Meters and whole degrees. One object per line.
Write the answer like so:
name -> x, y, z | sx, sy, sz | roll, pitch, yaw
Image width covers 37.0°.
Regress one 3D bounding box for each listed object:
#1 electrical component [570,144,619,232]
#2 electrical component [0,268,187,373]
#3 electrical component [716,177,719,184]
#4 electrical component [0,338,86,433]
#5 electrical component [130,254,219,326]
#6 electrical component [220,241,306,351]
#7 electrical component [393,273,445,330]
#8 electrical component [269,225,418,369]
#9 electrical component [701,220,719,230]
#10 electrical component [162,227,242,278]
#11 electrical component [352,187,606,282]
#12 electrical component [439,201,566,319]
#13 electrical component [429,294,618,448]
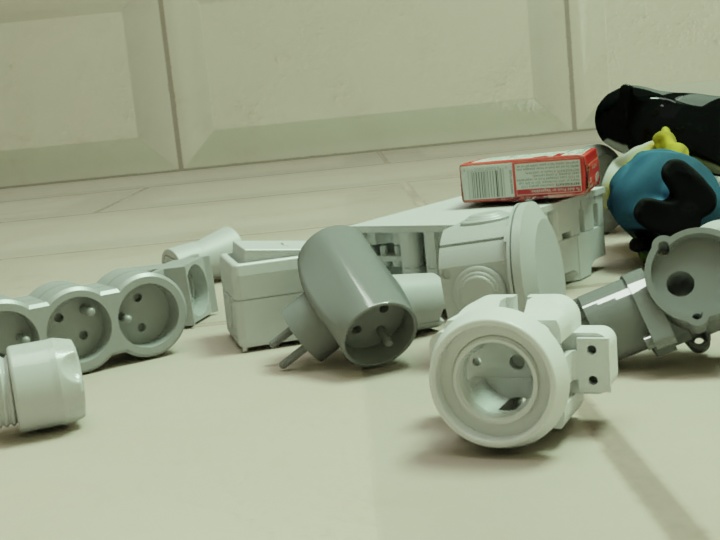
electrical component -> 0.206, -0.073, 0.989 | 0.080, 0.080, 0.051 | -13, 6, -38
electrical component -> -0.184, 0.032, 0.658 | 0.138, 0.052, 0.074 | -12, 11, -32
electrical component -> 0.343, -0.055, 0.915 | 0.099, 0.064, 0.099 | -7, 23, 3
electrical component -> -0.166, 0.058, 0.520 | 0.062, 0.043, 0.043 | -10, 10, -19
electrical component -> -0.140, 0.017, 0.762 | 0.064, 0.042, 0.081 | -7, 8, 15
electrical component -> -0.037, 0.009, 0.681 | 0.096, 0.061, 0.062 | -8, 10, -14
electrical component -> 0.025, 0.020, 0.650 | 0.046, 0.040, 0.040 | -5, 8, -30
electrical component -> -0.017, 0.024, 0.599 | 0.079, 0.043, 0.077 | -38, 41, 6
electrical component -> 0.257, -0.009, 0.645 | 0.138, 0.052, 0.074 | -7, 9, -10
electrical component -> -0.135, -0.008, 0.917 | 0.065, 0.044, 0.044 | -19, 15, -37
electrical component -> 0.090, -0.016, 0.763 | 0.105, 0.060, 0.186 | 1, 11, 35
electrical component -> 0.079, 0.005, 0.584 | 0.051, 0.080, 0.080 | -8, 8, 24
electrical component -> 0.062, 0.041, 0.445 | 0.078, 0.058, 0.057 | -1, 7, 23
